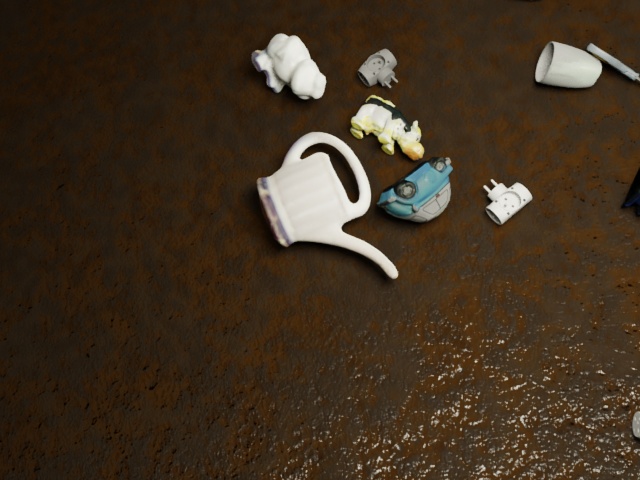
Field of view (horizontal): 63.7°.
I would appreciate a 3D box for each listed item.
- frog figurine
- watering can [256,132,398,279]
[{"bbox_3d":[-0.046,-0.371,1.106,0.160,0.134,0.125,18,50,33],"label":"frog figurine"},{"bbox_3d":[0.003,-0.052,1.029,0.224,0.352,0.103,-23,-18,5],"label":"watering can"}]
